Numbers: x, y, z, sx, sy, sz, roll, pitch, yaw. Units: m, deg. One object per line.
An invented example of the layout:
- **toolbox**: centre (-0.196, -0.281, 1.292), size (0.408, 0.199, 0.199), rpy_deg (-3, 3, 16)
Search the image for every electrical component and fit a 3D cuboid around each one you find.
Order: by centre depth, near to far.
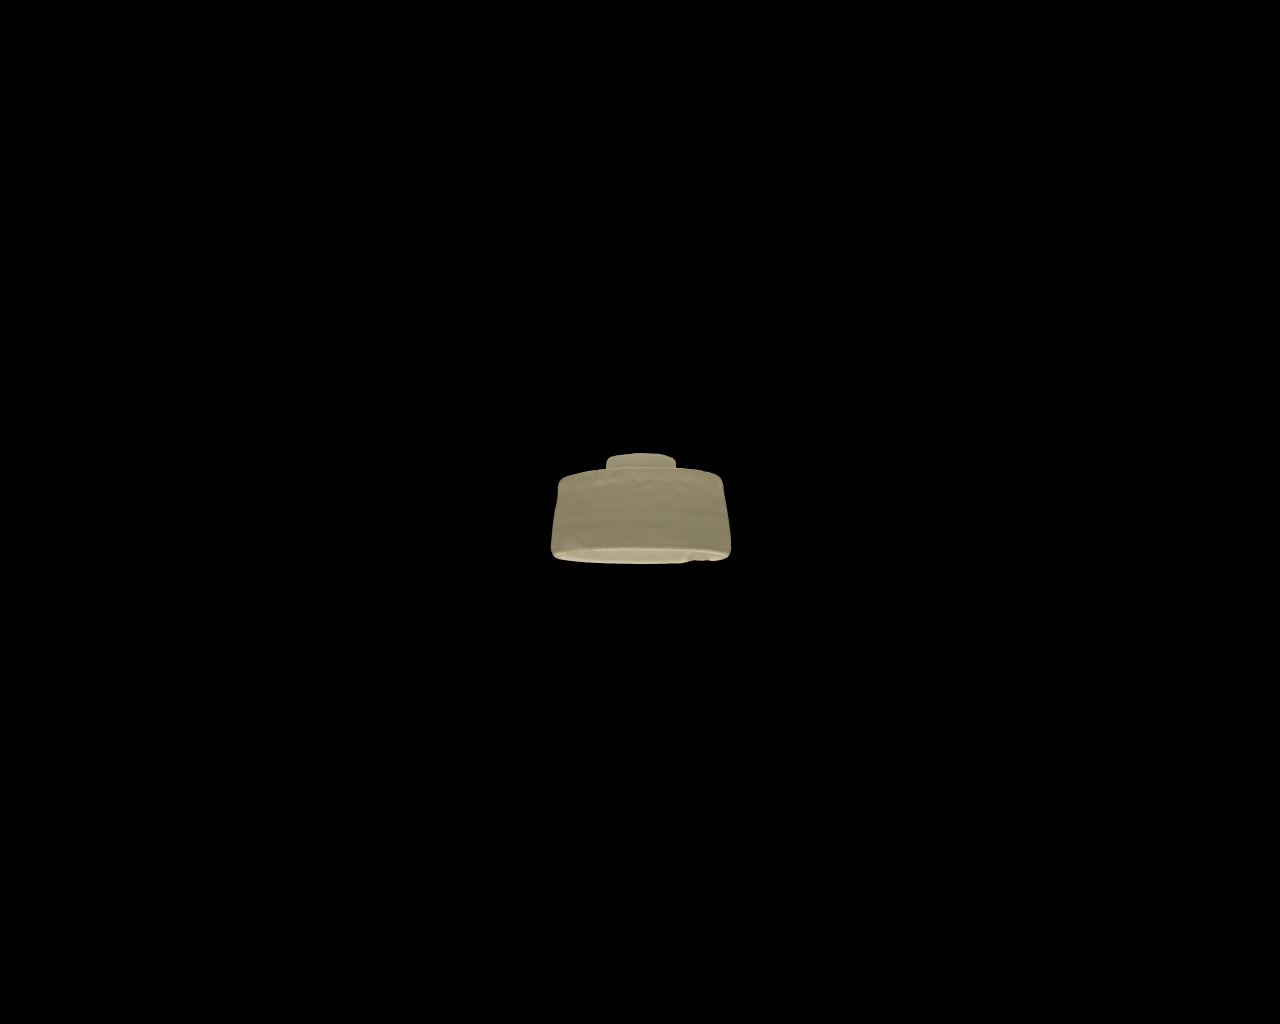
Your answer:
- **electrical component**: centre (0.001, -0.003, 0.650), size (0.108, 0.060, 0.108), rpy_deg (0, -7, 0)
